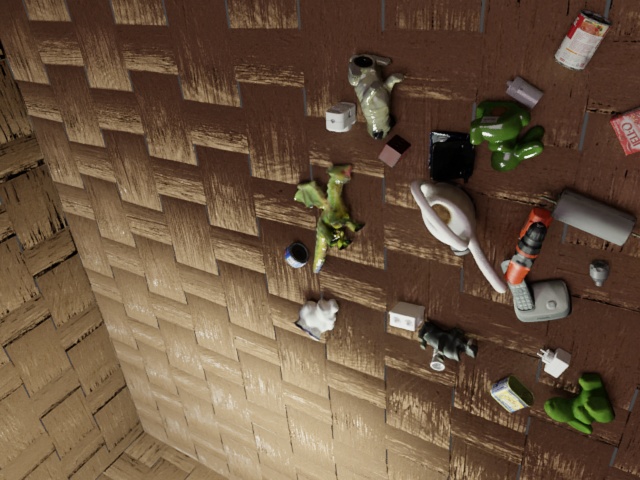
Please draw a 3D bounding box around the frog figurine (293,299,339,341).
[{"bbox_3d":[-0.001,0.269,1.882,0.138,0.122,0.159,40,98,18],"label":"frog figurine"}]

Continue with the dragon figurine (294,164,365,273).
[{"bbox_3d":[0.005,-0.083,1.654,0.245,0.123,0.402,54,134,17],"label":"dragon figurine"}]

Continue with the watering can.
[{"bbox_3d":[0.361,-0.032,1.328,0.347,0.228,0.102,48,121,-3],"label":"watering can"}]
